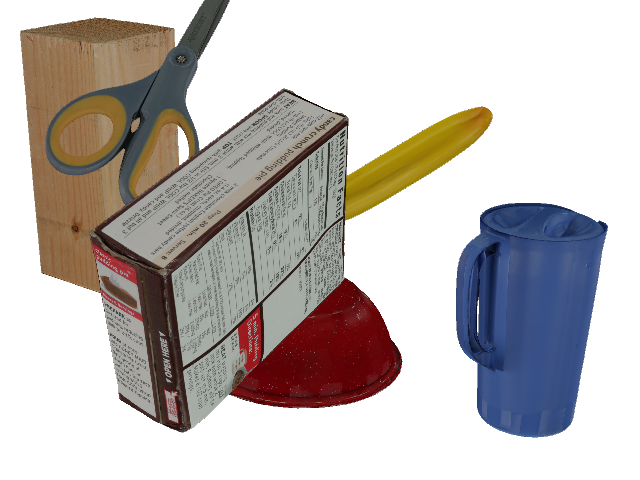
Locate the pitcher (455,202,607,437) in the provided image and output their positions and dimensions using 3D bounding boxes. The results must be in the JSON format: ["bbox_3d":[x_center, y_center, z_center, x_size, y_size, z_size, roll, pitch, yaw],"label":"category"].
[{"bbox_3d":[0.224,0.088,1.164,0.149,0.243,0.145,5,19,11],"label":"pitcher"}]

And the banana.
[{"bbox_3d":[0.065,-0.060,0.945,0.198,0.037,0.069,-31,7,10],"label":"banana"}]

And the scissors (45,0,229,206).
[{"bbox_3d":[-0.104,-0.103,0.640,0.096,0.201,0.016,7,-31,-5],"label":"scissors"}]

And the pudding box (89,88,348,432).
[{"bbox_3d":[-0.034,0.007,0.417,0.039,0.090,0.113,24,47,25],"label":"pudding box"}]

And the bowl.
[{"bbox_3d":[-0.017,0.062,0.797,0.162,0.055,0.162,3,21,-1],"label":"bowl"}]

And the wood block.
[{"bbox_3d":[-0.178,-0.072,0.882,0.091,0.206,0.090,15,25,31],"label":"wood block"}]
